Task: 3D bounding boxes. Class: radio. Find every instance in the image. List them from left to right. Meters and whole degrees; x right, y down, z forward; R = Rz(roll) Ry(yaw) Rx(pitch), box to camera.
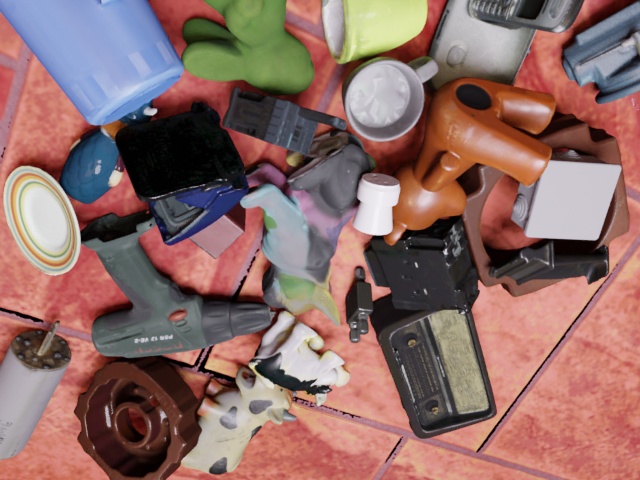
[{"bbox_3d":[0.163,0.173,0.773,0.131,0.073,0.229,-20,115,2],"label":"radio"}]

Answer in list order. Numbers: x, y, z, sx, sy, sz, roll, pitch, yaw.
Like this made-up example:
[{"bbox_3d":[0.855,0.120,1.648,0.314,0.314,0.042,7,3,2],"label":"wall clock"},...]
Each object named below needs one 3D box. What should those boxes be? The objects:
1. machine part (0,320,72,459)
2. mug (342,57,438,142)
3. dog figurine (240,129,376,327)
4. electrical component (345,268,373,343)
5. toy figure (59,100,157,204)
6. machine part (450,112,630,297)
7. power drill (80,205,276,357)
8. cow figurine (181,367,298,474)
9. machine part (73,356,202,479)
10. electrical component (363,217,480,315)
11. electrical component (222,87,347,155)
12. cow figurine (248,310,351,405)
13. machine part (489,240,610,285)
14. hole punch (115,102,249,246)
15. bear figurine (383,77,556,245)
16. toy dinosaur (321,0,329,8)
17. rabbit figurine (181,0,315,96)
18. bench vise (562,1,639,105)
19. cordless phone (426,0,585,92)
[{"bbox_3d":[-0.401,0.207,0.716,0.079,0.079,0.243,28,107,-18],"label":"machine part"},{"bbox_3d":[0.070,-0.168,0.588,0.109,0.107,0.080,-37,113,9],"label":"mug"},{"bbox_3d":[-0.001,-0.002,0.659,0.192,0.109,0.219,-24,119,1],"label":"dog figurine"},{"bbox_3d":[0.051,0.087,0.726,0.021,0.094,0.063,6,151,-13],"label":"electrical component"},{"bbox_3d":[-0.235,-0.112,0.604,0.064,0.058,0.154,35,101,-26],"label":"toy figure"},{"bbox_3d":[0.270,-0.045,0.682,0.201,0.087,0.200,-23,116,2],"label":"machine part"},{"bbox_3d":[-0.192,0.053,0.679,0.232,0.086,0.207,-15,123,3],"label":"power drill"},{"bbox_3d":[-0.115,0.255,0.772,0.127,0.085,0.194,27,106,-11],"label":"cow figurine"},{"bbox_3d":[-0.246,0.244,0.729,0.180,0.056,0.179,2,97,18],"label":"machine part"},{"bbox_3d":[0.124,0.032,0.681,0.134,0.058,0.114,-1,121,42],"label":"electrical component"},{"bbox_3d":[-0.033,-0.120,0.568,0.119,0.075,0.047,23,100,21],"label":"electrical component"},{"bbox_3d":[-0.022,0.175,0.729,0.098,0.068,0.167,-49,131,-12],"label":"cow figurine"},{"bbox_3d":[0.279,0.029,0.636,0.139,0.039,0.084,2,151,-16],"label":"machine part"},{"bbox_3d":[-0.144,-0.069,0.580,0.116,0.142,0.092,-20,145,-16],"label":"hole punch"},{"bbox_3d":[0.146,-0.070,0.579,0.132,0.120,0.195,20,140,5],"label":"bear figurine"},{"bbox_3d":[0.028,-0.431,0.447,0.131,0.192,0.404,7,129,-25],"label":"toy dinosaur"},{"bbox_3d":[-0.068,-0.216,0.548,0.159,0.121,0.170,-17,131,5],"label":"rabbit figurine"},{"bbox_3d":[0.409,-0.198,0.599,0.224,0.129,0.240,-28,97,14],"label":"bench vise"},{"bbox_3d":[0.191,-0.200,0.546,0.089,0.184,0.146,13,112,-17],"label":"cordless phone"}]
